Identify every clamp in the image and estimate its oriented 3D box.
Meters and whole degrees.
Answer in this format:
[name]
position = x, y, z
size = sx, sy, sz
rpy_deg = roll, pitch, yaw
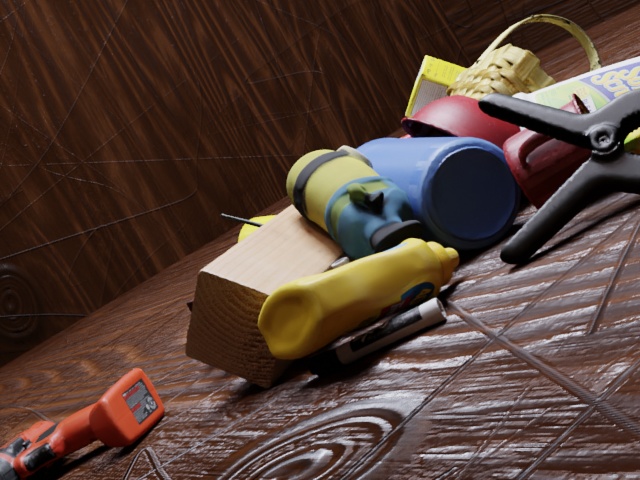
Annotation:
[clamp]
position = 0.232, -0.082, 0.891
size = 0.210, 0.164, 0.036
rpy_deg = -20, -29, 17

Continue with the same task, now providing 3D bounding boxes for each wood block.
[wood block]
position = -0.037, 0.046, 1.020
size = 0.090, 0.091, 0.205
rpy_deg = 20, 25, 15

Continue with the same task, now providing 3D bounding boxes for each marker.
[marker]
position = 0.044, 0.080, 0.857
size = 0.121, 0.020, 0.020
rpy_deg = -27, 6, 16

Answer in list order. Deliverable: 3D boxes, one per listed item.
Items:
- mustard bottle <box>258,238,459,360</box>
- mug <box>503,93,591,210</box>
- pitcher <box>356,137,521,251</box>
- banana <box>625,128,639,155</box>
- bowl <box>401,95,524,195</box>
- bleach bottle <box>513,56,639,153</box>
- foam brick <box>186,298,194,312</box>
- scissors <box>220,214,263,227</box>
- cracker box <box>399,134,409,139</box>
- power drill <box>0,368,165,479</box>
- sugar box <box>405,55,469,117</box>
[mustard bottle]
position = 0.046, 0.041, 0.897
size = 0.191, 0.058, 0.096
rpy_deg = -20, -15, -36
[mug]
position = 0.219, -0.078, 0.985
size = 0.082, 0.093, 0.117
rpy_deg = -31, -21, 21
[pitcher]
position = 0.121, -0.047, 1.121
size = 0.149, 0.145, 0.243
rpy_deg = -42, 13, -11
[banana]
position = 0.364, -0.121, 0.974
size = 0.198, 0.037, 0.069
rpy_deg = -27, 10, 14
[bowl]
position = 0.171, -0.112, 1.167
size = 0.055, 0.162, 0.162
rpy_deg = -60, 9, -4
[bleach bottle]
position = 0.324, -0.145, 1.059
size = 0.251, 0.068, 0.102
rpy_deg = -22, 49, 14
[foam brick]
position = -0.101, 0.087, 1.191
size = 0.052, 0.078, 0.051
rpy_deg = -35, 9, -34
[scissors]
position = -0.008, 0.001, 1.212
size = 0.201, 0.016, 0.096
rpy_deg = 12, 9, -38
[cracker box]
position = 0.079, -0.069, 1.477
size = 0.164, 0.072, 0.213
rpy_deg = -26, -8, 6
[power drill]
position = -0.257, 0.202, 1.046
size = 0.188, 0.057, 0.184
rpy_deg = -27, 7, 19
[sugar box]
position = 0.213, -0.183, 1.454
size = 0.093, 0.176, 0.048
rpy_deg = 106, -179, -58
